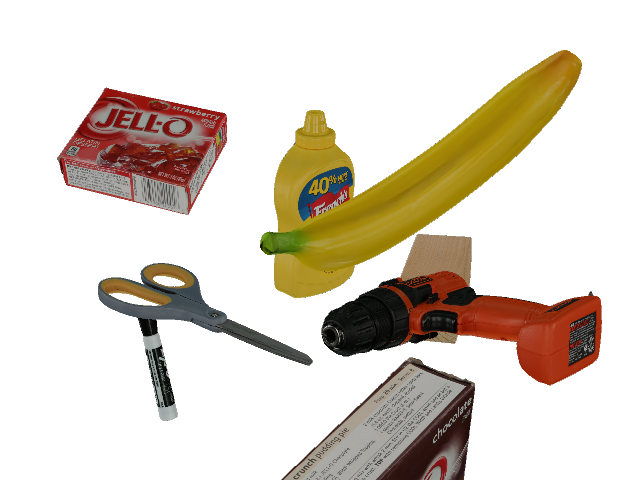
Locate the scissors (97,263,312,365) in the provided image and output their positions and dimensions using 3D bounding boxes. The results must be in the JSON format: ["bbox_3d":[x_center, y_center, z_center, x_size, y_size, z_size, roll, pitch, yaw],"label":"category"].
[{"bbox_3d":[-0.090,0.058,0.907,0.202,0.016,0.096,13,26,12],"label":"scissors"}]

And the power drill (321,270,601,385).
[{"bbox_3d":[0.118,0.068,0.868,0.188,0.057,0.184,10,17,38],"label":"power drill"}]

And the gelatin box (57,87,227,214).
[{"bbox_3d":[-0.114,-0.060,0.695,0.089,0.073,0.030,14,-42,10],"label":"gelatin box"}]

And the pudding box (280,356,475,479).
[{"bbox_3d":[0.021,0.116,0.454,0.039,0.090,0.113,21,38,27],"label":"pudding box"}]

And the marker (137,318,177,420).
[{"bbox_3d":[-0.167,0.126,1.093,0.020,0.121,0.020,-10,13,2],"label":"marker"}]

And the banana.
[{"bbox_3d":[0.061,-0.034,0.593,0.198,0.037,0.069,-33,-12,-1],"label":"banana"}]

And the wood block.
[{"bbox_3d":[0.175,0.069,1.622,0.091,0.090,0.206,4,22,12],"label":"wood block"}]

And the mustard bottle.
[{"bbox_3d":[-0.006,-0.042,1.111,0.096,0.192,0.058,-20,30,-38],"label":"mustard bottle"}]
